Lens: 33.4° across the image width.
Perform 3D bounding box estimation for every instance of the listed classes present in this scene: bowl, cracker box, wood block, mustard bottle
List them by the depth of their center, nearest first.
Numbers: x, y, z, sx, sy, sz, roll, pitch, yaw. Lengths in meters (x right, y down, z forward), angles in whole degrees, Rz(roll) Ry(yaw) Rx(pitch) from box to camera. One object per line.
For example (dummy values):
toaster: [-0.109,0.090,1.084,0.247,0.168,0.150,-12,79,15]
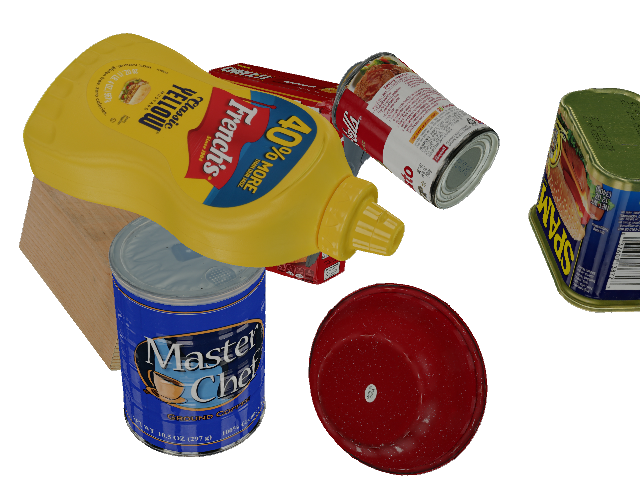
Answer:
mustard bottle: [-0.047,-0.037,0.537,0.192,0.096,0.058,24,-37,18]
bowl: [0.050,0.117,0.865,0.162,0.162,0.055,0,4,28]
wood block: [-0.203,0.023,1.033,0.090,0.091,0.206,-4,35,-41]
cracker box: [-0.049,-0.074,1.181,0.164,0.214,0.072,16,24,27]

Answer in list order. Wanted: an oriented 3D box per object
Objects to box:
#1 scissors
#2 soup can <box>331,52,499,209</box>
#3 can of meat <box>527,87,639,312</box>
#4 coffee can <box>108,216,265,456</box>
scissors: [0.045,-0.069,0.989,0.096,0.202,0.016,5,-12,8]
soup can: [0.067,-0.077,0.752,0.102,0.069,0.068,41,21,26]
can of meat: [0.158,-0.025,0.589,0.057,0.084,0.102,0,37,-6]
coffee can: [-0.088,0.062,0.730,0.103,0.140,0.103,2,35,-1]
